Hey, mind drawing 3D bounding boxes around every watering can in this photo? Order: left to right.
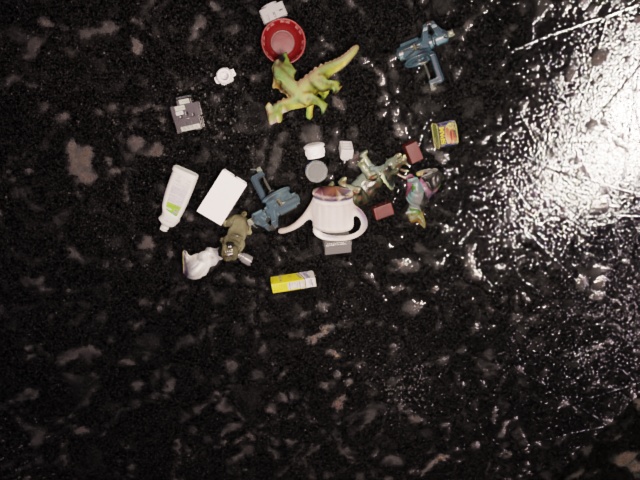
[{"bbox_3d":[0.006,-0.098,1.941,0.347,0.106,0.220,3,117,8],"label":"watering can"}]

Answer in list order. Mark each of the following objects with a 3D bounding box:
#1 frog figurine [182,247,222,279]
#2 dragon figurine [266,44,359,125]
[{"bbox_3d":[-0.451,0.090,1.994,0.159,0.125,0.134,-1,137,-16],"label":"frog figurine"},{"bbox_3d":[-0.057,-0.585,1.871,0.241,0.124,0.408,29,98,-21],"label":"dragon figurine"}]
